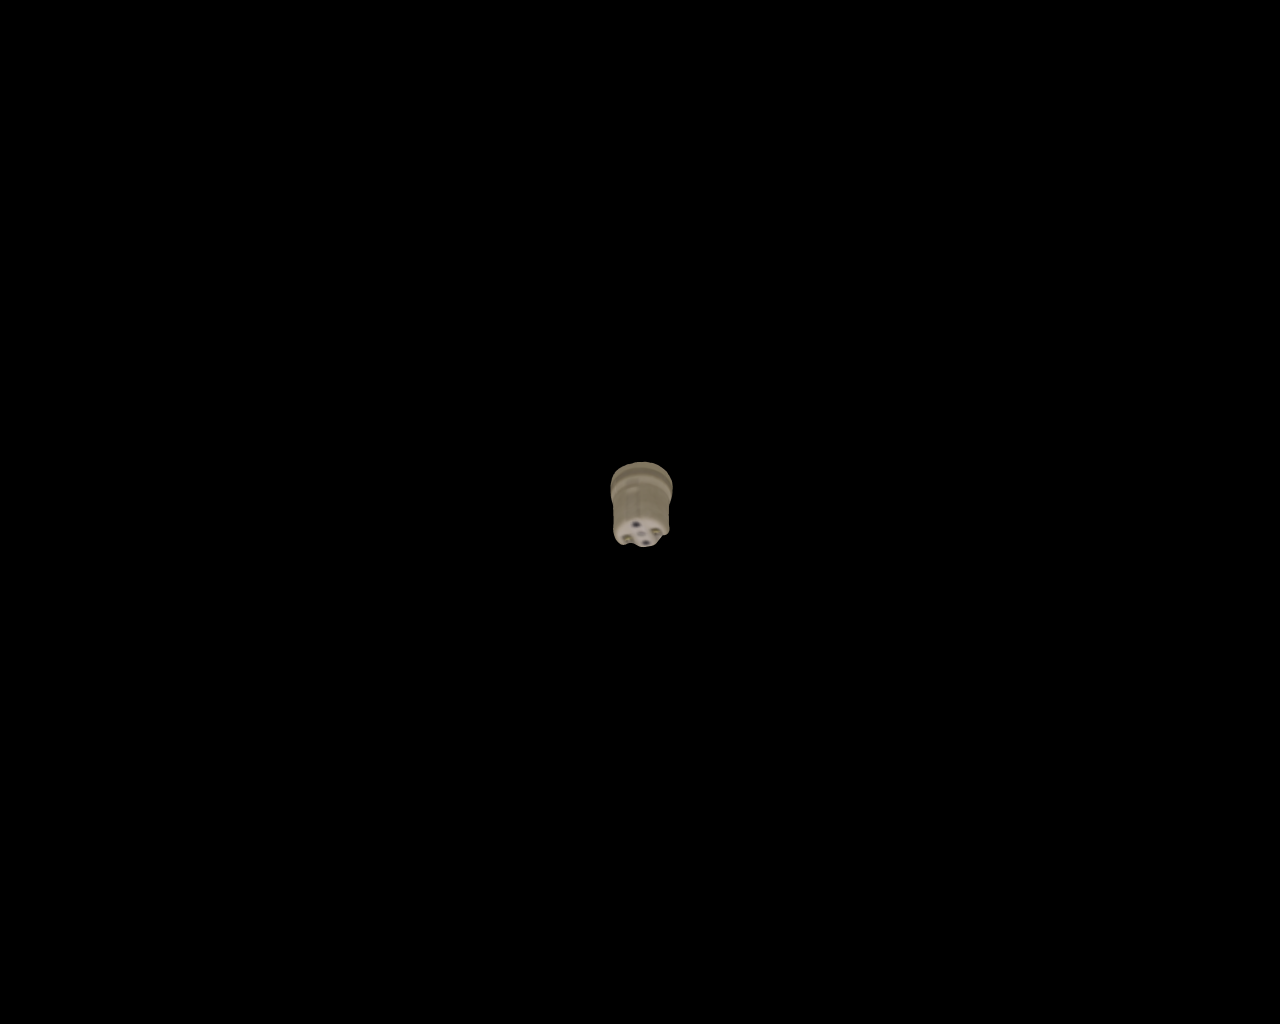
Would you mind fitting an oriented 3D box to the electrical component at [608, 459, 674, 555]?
[{"bbox_3d":[0.001,-0.003,0.650,0.040,0.040,0.046,0,44,0],"label":"electrical component"}]
